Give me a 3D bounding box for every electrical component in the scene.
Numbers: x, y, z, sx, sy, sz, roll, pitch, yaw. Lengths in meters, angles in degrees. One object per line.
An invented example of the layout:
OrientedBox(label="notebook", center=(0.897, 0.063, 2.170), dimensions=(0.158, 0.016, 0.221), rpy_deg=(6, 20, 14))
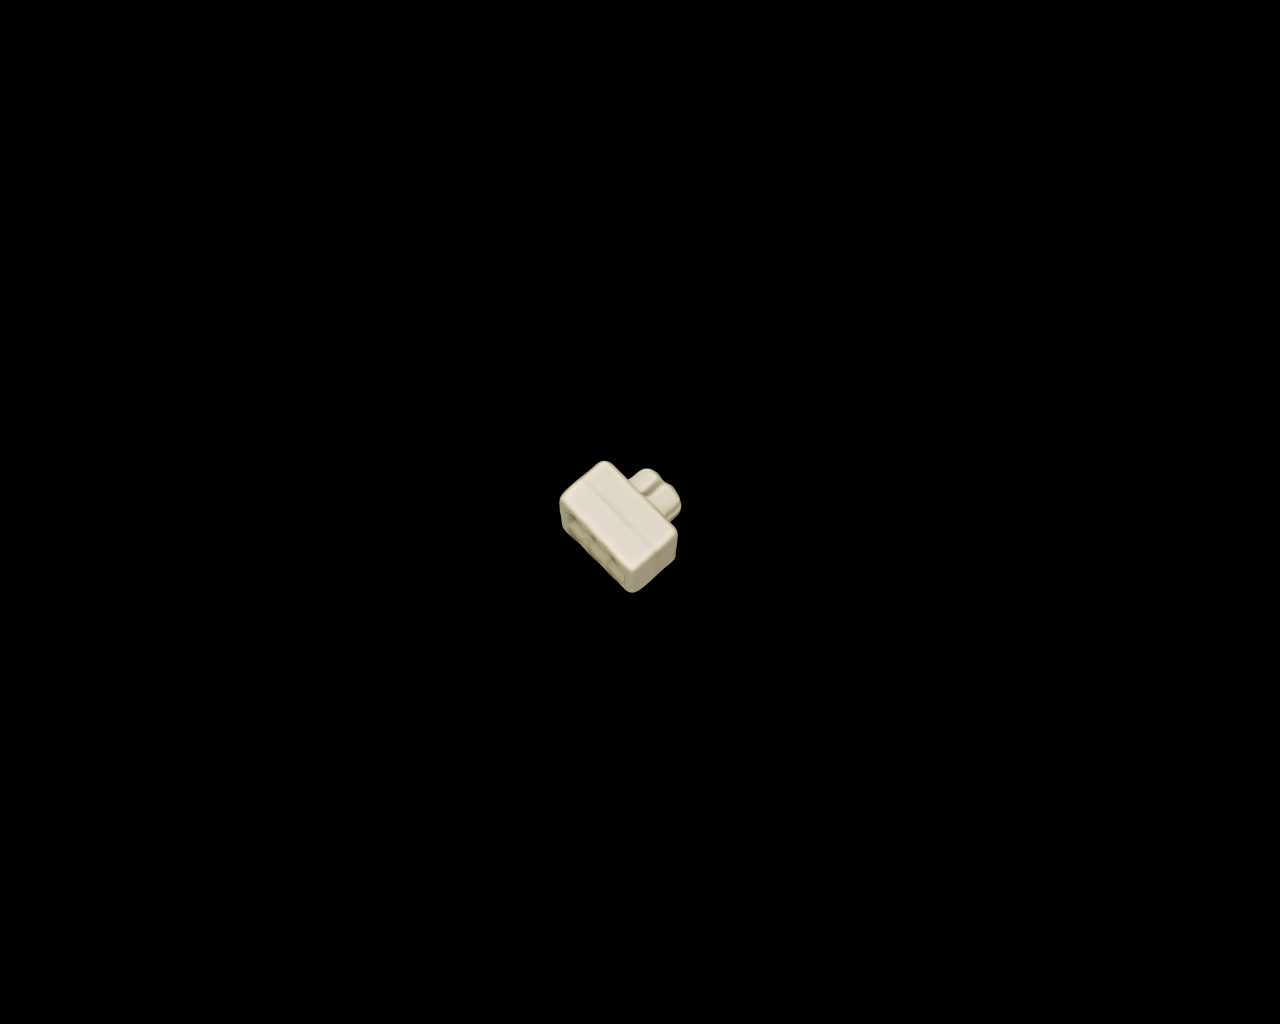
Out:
OrientedBox(label="electrical component", center=(0.001, -0.003, 0.650), dimensions=(0.077, 0.066, 0.047), rpy_deg=(-41, -15, -14))
